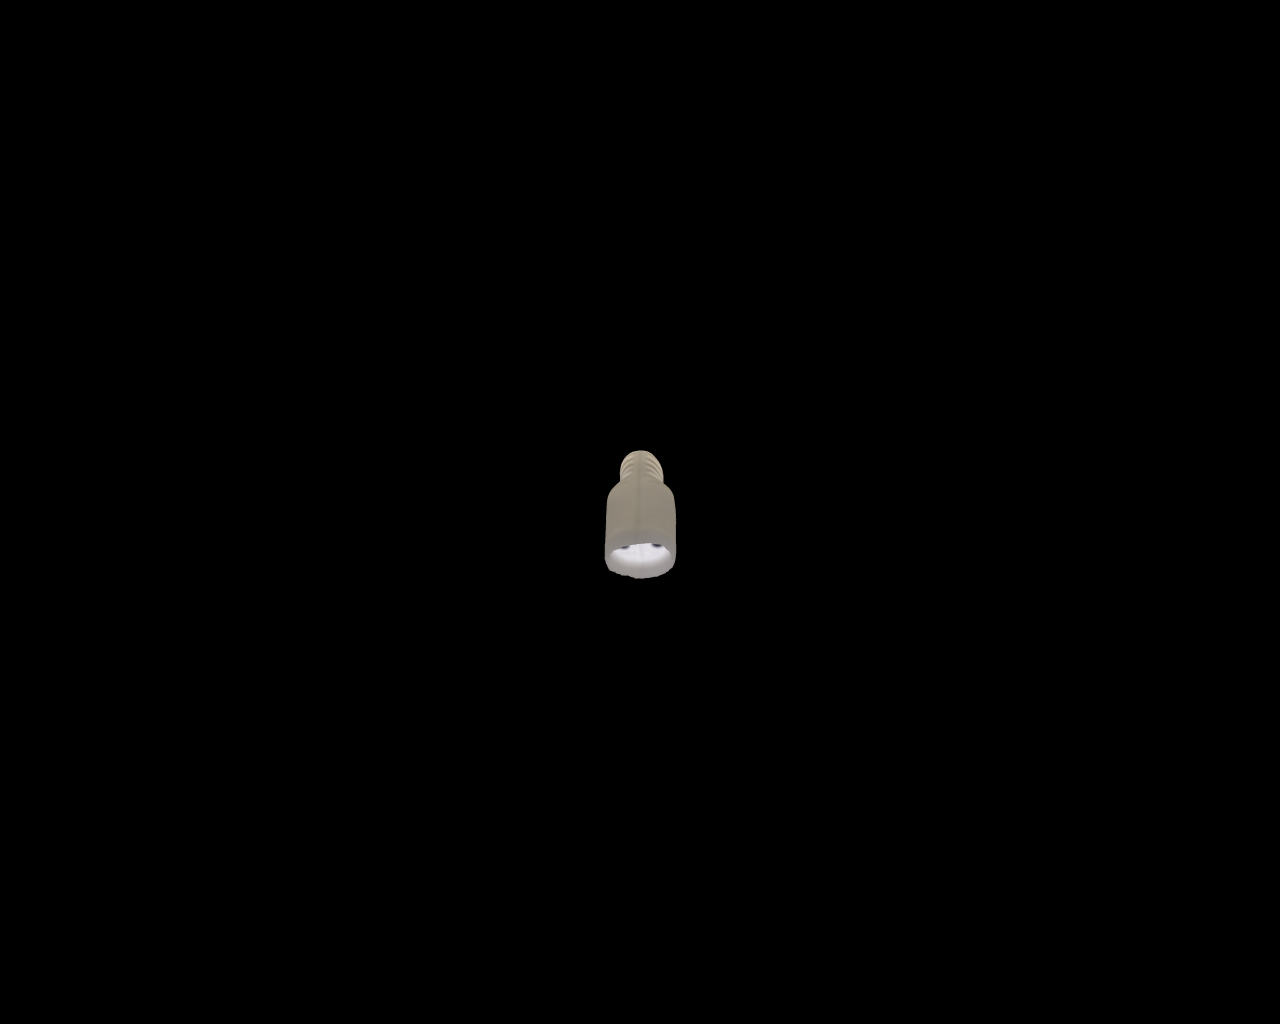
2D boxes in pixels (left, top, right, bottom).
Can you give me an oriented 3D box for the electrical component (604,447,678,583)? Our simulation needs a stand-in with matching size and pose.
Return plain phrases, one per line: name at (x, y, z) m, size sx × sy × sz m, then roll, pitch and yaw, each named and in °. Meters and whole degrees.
electrical component at (0.001, -0.003, 0.650) m, size 0.043 × 0.081 × 0.043 m, roll 0°, pitch -36°, yaw 0°
